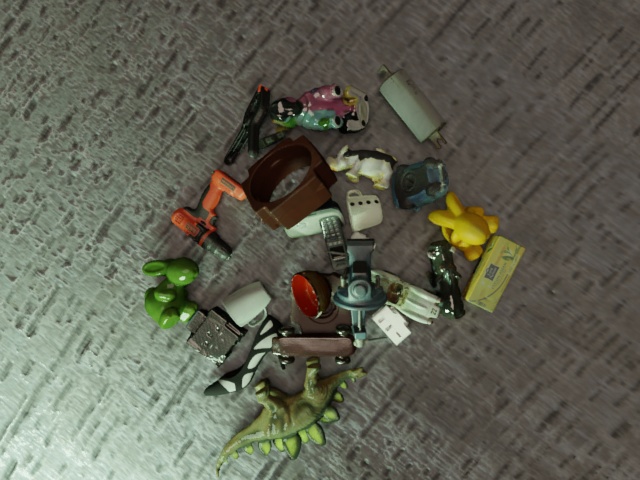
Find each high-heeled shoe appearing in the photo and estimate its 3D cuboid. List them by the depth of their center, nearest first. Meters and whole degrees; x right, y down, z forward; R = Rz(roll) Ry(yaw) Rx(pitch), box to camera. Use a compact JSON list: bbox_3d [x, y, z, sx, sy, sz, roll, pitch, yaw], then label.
[{"bbox_3d":[-0.197,0.291,1.346,0.249,0.086,0.145,-21,86,2],"label":"high-heeled shoe"}]

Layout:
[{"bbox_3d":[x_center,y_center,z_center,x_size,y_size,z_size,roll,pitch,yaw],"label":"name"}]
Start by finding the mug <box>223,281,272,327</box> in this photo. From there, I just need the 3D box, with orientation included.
[{"bbox_3d":[-0.170,0.162,1.342,0.107,0.081,0.109,-37,111,0],"label":"mug"}]

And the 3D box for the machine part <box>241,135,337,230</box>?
[{"bbox_3d":[-0.073,-0.134,1.266,0.201,0.087,0.201,-37,43,4],"label":"machine part"}]

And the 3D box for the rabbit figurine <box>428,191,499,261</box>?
[{"bbox_3d":[0.339,-0.038,1.234,0.162,0.173,0.122,43,99,-1],"label":"rabbit figurine"}]

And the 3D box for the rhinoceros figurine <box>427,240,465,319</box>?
[{"bbox_3d":[0.295,0.094,1.273,0.073,0.112,0.190,-11,98,8],"label":"rhinoceros figurine"}]

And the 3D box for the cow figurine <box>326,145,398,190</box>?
[{"bbox_3d":[0.099,-0.188,1.306,0.167,0.068,0.098,20,88,2],"label":"cow figurine"}]

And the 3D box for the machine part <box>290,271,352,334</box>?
[{"bbox_3d":[0.008,0.161,1.331,0.179,0.056,0.179,0,93,5],"label":"machine part"}]

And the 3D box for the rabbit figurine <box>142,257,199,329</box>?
[{"bbox_3d":[-0.361,0.108,1.341,0.159,0.121,0.170,40,110,25],"label":"rabbit figurine"}]

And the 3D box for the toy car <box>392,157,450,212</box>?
[{"bbox_3d":[0.251,-0.132,1.271,0.103,0.162,0.109,5,74,-37],"label":"toy car"}]

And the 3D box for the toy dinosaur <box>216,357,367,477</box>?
[{"bbox_3d":[-0.086,0.435,1.327,0.471,0.105,0.198,-28,92,10],"label":"toy dinosaur"}]

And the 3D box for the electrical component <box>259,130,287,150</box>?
[{"bbox_3d":[-0.123,-0.246,1.330,0.063,0.094,0.021,-30,98,-30],"label":"electrical component"}]

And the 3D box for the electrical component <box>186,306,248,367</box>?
[{"bbox_3d":[-0.270,0.236,1.362,0.134,0.058,0.115,36,93,3],"label":"electrical component"}]

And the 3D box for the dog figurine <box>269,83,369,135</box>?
[{"bbox_3d":[-0.013,-0.308,1.304,0.219,0.191,0.108,3,96,40],"label":"dog figurine"}]

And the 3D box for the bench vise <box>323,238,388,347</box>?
[{"bbox_3d":[0.088,0.123,1.230,0.129,0.224,0.240,-4,108,-6],"label":"bench vise"}]

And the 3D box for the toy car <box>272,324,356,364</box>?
[{"bbox_3d":[-0.014,0.249,1.287,0.202,0.053,0.089,-1,100,2],"label":"toy car"}]

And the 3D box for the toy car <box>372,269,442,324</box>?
[{"bbox_3d":[0.196,0.132,1.278,0.202,0.056,0.073,25,98,35],"label":"toy car"}]

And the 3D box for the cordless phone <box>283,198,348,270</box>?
[{"bbox_3d":[-0.003,-0.004,1.324,0.147,0.089,0.184,-13,109,6],"label":"cordless phone"}]

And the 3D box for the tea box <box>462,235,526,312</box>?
[{"bbox_3d":[0.406,0.077,1.267,0.068,0.098,0.169,25,92,4],"label":"tea box"}]

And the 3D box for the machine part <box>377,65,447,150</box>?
[{"bbox_3d":[0.222,-0.320,1.286,0.079,0.079,0.243,-37,87,6],"label":"machine part"}]
